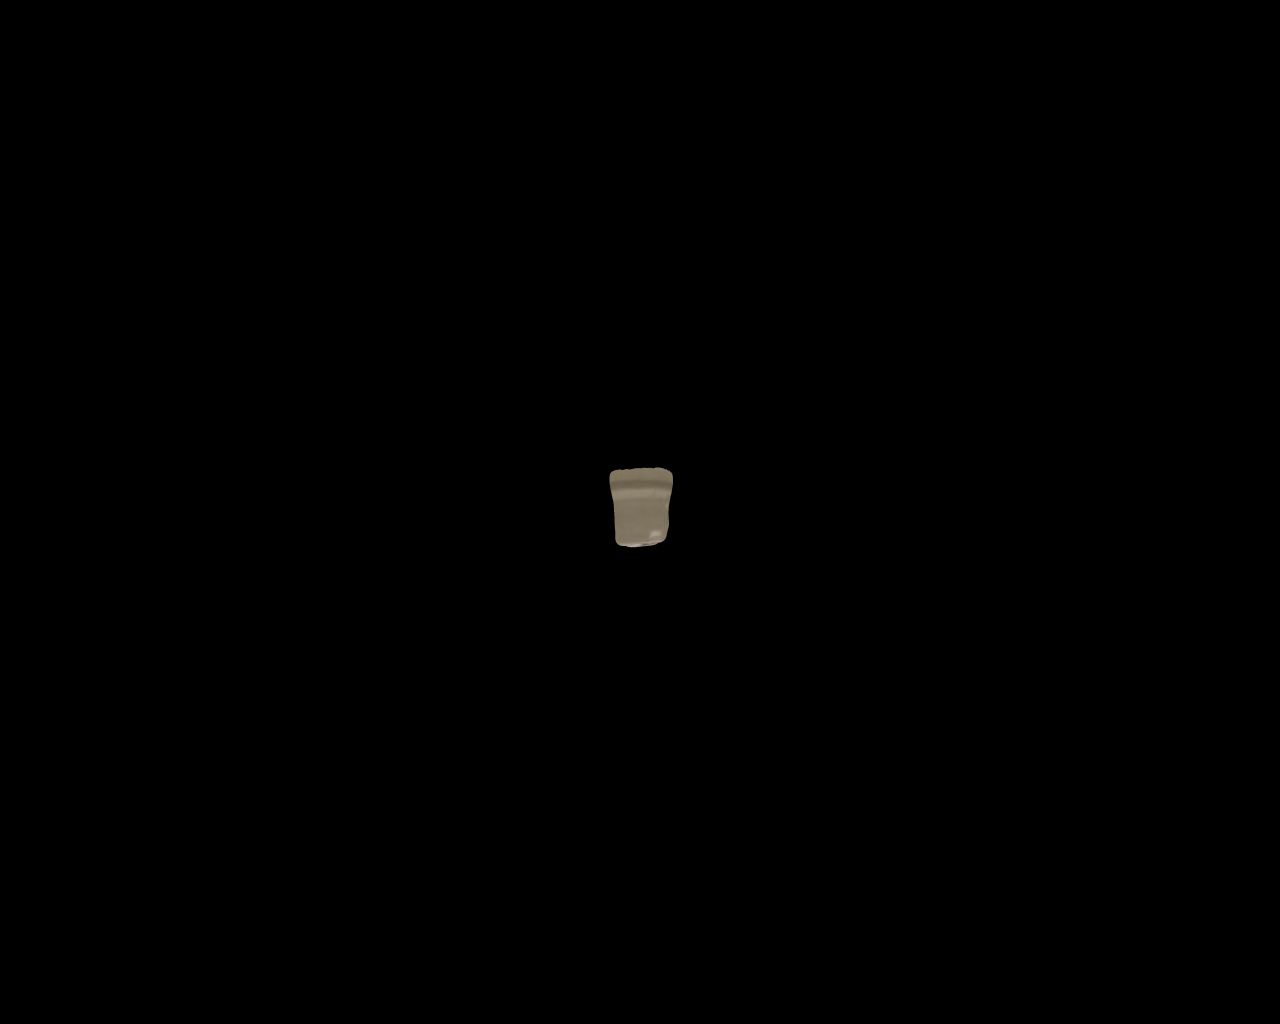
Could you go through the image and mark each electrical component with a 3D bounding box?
[{"bbox_3d":[0.001,-0.003,0.650,0.040,0.046,0.040,0,-5,0],"label":"electrical component"}]
